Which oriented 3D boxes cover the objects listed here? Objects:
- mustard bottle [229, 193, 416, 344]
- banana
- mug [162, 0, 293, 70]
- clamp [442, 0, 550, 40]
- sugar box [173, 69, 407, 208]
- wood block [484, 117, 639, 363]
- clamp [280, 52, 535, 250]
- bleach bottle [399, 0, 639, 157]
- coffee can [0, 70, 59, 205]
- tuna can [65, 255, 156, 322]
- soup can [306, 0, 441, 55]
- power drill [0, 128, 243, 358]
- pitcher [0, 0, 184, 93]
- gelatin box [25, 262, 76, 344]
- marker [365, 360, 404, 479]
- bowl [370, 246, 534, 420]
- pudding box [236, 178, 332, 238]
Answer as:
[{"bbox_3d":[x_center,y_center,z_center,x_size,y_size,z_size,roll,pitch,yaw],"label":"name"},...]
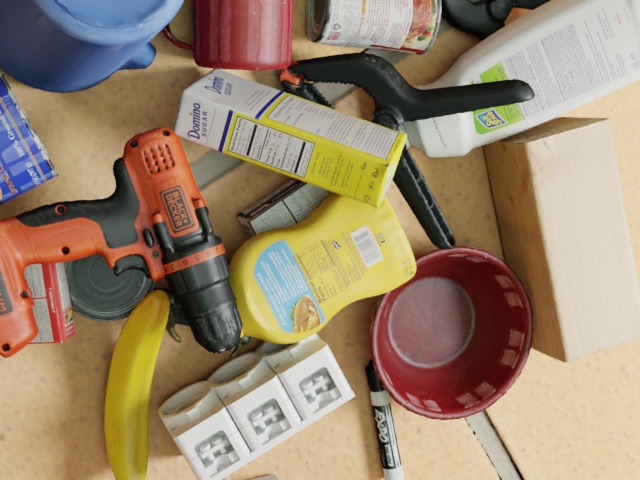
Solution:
[{"bbox_3d":[-0.020,0.032,0.897,0.191,0.058,0.096,-29,104,-13],"label":"mustard bottle"},{"bbox_3d":[-0.155,0.131,0.908,0.037,0.070,0.198,-7,107,-45],"label":"banana"},{"bbox_3d":[-0.075,-0.184,0.881,0.117,0.093,0.081,1,103,-2],"label":"mug"},{"bbox_3d":[0.159,-0.202,0.972,0.171,0.039,0.120,28,91,-15],"label":"clamp"},{"bbox_3d":[-0.022,-0.086,0.873,0.176,0.093,0.048,18,113,6],"label":"sugar box"},{"bbox_3d":[0.227,-0.003,0.993,0.090,0.090,0.206,-16,102,-15],"label":"wood block"},{"bbox_3d":[0.067,-0.108,0.915,0.210,0.036,0.165,34,115,3],"label":"clamp"},{"bbox_3d":[0.169,-0.147,0.942,0.251,0.068,0.102,-23,106,9],"label":"bleach bottle"},{"bbox_3d":[-0.289,-0.062,0.822,0.140,0.103,0.103,-29,105,-11],"label":"coffee can"},{"bbox_3d":[-0.181,0.025,0.903,0.086,0.034,0.086,-2,99,-16],"label":"tuna can"},{"bbox_3d":[0.045,-0.199,0.921,0.102,0.069,0.068,3,97,-16],"label":"soup can"},{"bbox_3d":[-0.166,0.024,0.823,0.187,0.057,0.184,-20,91,-14],"label":"power drill"},{"bbox_3d":[-0.181,-0.185,0.762,0.149,0.243,0.145,-18,99,-19],"label":"pitcher"},{"bbox_3d":[-0.250,0.048,0.871,0.089,0.030,0.073,-4,100,13],"label":"gelatin box"},{"bbox_3d":[0.060,0.171,1.005,0.020,0.020,0.121,-13,102,-15],"label":"marker"},{"bbox_3d":[0.114,0.082,0.989,0.162,0.055,0.162,-2,99,-16],"label":"bowl"},{"bbox_3d":[-0.006,0.001,0.951,0.090,0.039,0.113,-34,108,-10],"label":"pudding box"}]
